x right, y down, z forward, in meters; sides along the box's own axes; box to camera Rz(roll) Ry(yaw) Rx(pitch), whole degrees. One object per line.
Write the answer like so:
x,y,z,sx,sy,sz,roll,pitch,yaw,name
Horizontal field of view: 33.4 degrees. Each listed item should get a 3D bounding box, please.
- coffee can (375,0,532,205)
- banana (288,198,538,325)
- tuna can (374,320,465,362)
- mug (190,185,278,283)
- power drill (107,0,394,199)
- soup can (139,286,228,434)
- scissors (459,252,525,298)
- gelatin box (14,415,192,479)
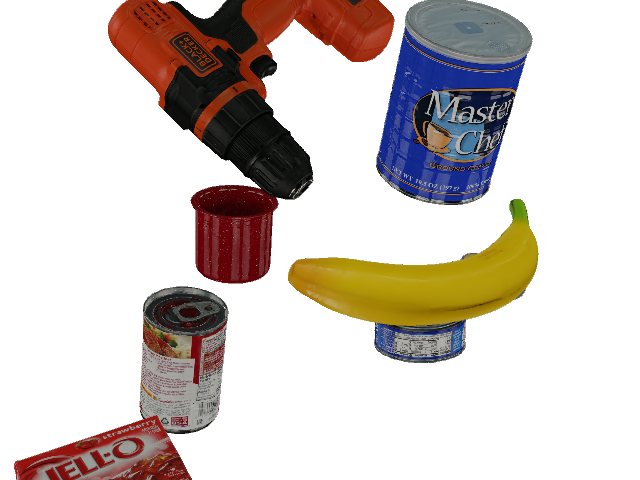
0.108,-0.116,0.891,0.102,0.140,0.103,7,36,-5,coffee can
0.074,0.023,0.673,0.197,0.037,0.070,-14,48,-34,banana
0.093,0.081,0.993,0.086,0.034,0.086,-1,18,0,tuna can
-0.091,-0.010,1.159,0.093,0.081,0.117,7,24,7,mug
-0.031,-0.132,0.774,0.187,0.184,0.057,-38,-11,-37,power drill
-0.113,0.098,0.874,0.068,0.102,0.068,6,29,-3,soup can
0.166,0.054,1.289,0.201,0.016,0.096,-8,39,-36,scissors
-0.122,0.141,0.605,0.089,0.030,0.073,-15,28,-19,gelatin box
